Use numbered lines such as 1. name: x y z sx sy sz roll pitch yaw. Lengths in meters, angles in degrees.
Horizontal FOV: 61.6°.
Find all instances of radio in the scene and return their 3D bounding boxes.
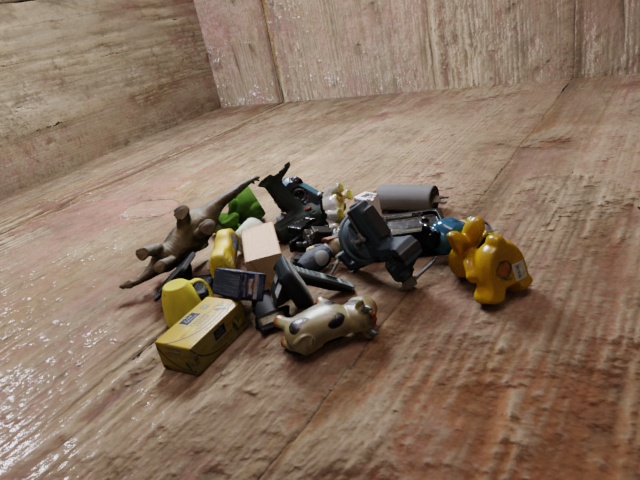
1. radio: 0.196 -0.012 1.324 0.230 0.073 0.131 -6 25 11

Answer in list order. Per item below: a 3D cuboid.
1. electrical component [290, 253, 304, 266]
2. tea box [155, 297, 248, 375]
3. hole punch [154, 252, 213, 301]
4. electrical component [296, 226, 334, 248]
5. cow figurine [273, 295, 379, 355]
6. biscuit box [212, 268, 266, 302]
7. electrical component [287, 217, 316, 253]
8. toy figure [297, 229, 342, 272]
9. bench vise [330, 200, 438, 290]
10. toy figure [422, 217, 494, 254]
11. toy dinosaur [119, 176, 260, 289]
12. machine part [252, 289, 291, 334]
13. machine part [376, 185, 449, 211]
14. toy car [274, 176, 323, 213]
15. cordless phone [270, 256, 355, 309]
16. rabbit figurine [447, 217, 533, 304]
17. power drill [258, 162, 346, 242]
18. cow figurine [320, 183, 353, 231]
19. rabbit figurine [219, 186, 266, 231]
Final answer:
1. electrical component: -0.042 0.049 1.357 0.063 0.021 0.094 3 22 30
2. tea box: -0.237 0.189 1.090 0.098 0.068 0.169 3 29 28
3. hole punch: -0.327 0.108 1.309 0.116 0.092 0.142 -39 19 19
4. electrical component: -0.002 -0.003 1.368 0.102 0.078 0.045 6 33 -34
5. cow figurine: 0.025 0.157 1.024 0.195 0.085 0.127 -20 20 -23
6. biscuit box: -0.183 0.097 1.193 0.059 0.062 0.203 7 -3 -27
7. electrical component: -0.055 -0.006 1.428 0.048 0.074 0.119 10 35 37
8. toy figure: 0.015 0.030 1.311 0.154 0.064 0.058 -37 41 -24
9. bench vise: 0.114 0.026 1.198 0.129 0.223 0.240 -51 10 -32
10. toy figure: 0.306 -0.007 1.202 0.180 0.089 0.082 -7 53 -29
11. toy dinosaur: -0.331 -0.027 1.411 0.471 0.105 0.198 -41 -1 -10
12. machine part: -0.111 0.152 1.153 0.084 0.039 0.139 -26 29 -13
13. machine part: 0.248 -0.120 1.531 0.243 0.079 0.079 4 29 34
14. toy car: -0.055 -0.117 1.621 0.162 0.109 0.103 23 -9 -1
15. cordless phone: -0.007 0.101 1.140 0.184 0.088 0.147 12 10 -14
16. rabbit figurine: 0.315 0.043 1.091 0.122 0.162 0.173 -32 11 -14
17. power drill: -0.063 -0.115 1.527 0.232 0.207 0.086 -34 8 -18
18. cow figurine: 0.037 -0.062 1.454 0.098 0.068 0.167 -19 60 39
19. rabbit figurine: -0.252 -0.063 1.633 0.170 0.121 0.159 -33 33 -2
